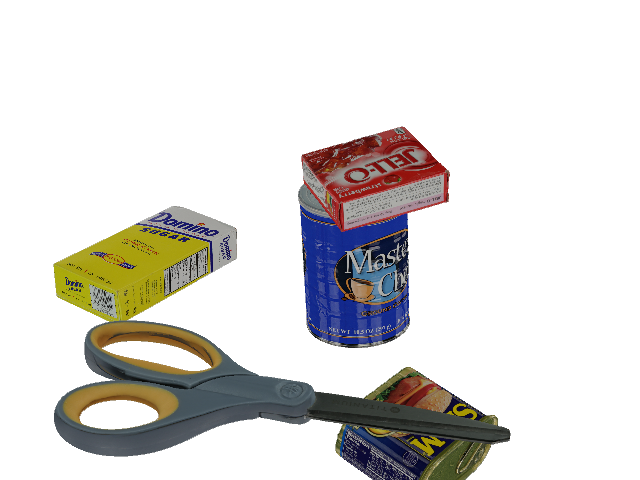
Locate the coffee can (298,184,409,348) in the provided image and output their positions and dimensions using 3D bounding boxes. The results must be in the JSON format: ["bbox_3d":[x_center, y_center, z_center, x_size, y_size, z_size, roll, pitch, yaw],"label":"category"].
[{"bbox_3d":[0.033,0.016,1.017,0.103,0.140,0.103,-2,26,1],"label":"coffee can"}]

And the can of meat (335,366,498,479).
[{"bbox_3d":[0.074,0.153,0.829,0.084,0.057,0.101,31,39,29],"label":"can of meat"}]

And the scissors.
[{"bbox_3d":[-0.028,0.079,0.465,0.202,0.016,0.096,16,33,23],"label":"scissors"}]

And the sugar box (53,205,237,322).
[{"bbox_3d":[-0.176,0.020,1.098,0.093,0.048,0.175,20,35,30],"label":"sugar box"}]

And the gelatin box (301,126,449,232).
[{"bbox_3d":[0.040,-0.047,0.788,0.089,0.030,0.073,-17,38,-15],"label":"gelatin box"}]
